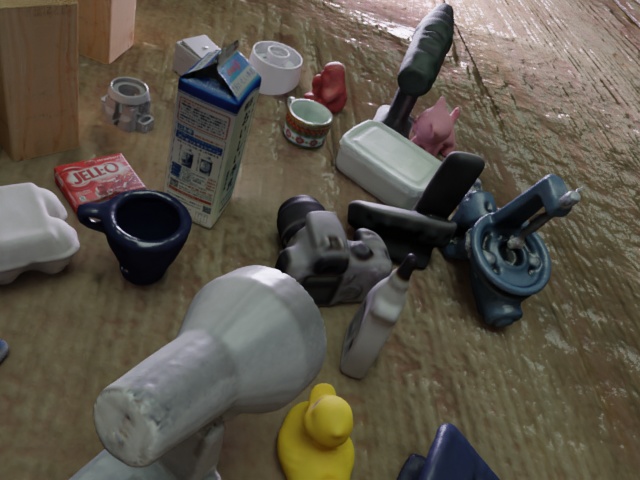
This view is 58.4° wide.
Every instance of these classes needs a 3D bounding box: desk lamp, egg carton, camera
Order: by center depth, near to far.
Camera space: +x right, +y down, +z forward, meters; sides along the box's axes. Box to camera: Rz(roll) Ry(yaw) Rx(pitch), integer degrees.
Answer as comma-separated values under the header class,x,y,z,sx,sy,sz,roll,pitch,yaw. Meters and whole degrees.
class,x,y,z,sx,sy,sz,roll,pitch,yaw
desk lamp,-0.104,0.140,0.454,0.117,0.213,0.204,37,44,14
egg carton,-0.340,-0.003,0.602,0.151,0.069,0.107,-15,55,-34
camera,0.007,0.003,0.724,0.143,0.101,0.136,1,47,-23

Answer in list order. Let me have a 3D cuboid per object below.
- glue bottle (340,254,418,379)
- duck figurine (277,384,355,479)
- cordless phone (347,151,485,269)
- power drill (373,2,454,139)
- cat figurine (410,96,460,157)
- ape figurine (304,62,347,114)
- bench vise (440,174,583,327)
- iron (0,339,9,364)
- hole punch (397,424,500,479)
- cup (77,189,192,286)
class,x,y,z,sx,sy,sz,roll,pitch,yaw
glue bottle,0.067,0.076,0.623,0.037,0.173,0.078,20,42,-3
duck figurine,0.004,0.189,0.547,0.078,0.086,0.104,6,45,-18
cordless phone,0.127,-0.058,0.775,0.148,0.185,0.094,9,44,-15
power drill,0.165,-0.286,1.003,0.075,0.208,0.230,23,42,0
cat figurine,0.204,-0.195,0.996,0.067,0.117,0.128,42,46,20
ape figurine,0.017,-0.273,1.012,0.076,0.092,0.078,17,43,-6
bench vise,0.239,-0.021,0.761,0.122,0.219,0.207,-11,52,-32
iron,-0.382,0.093,0.434,0.259,0.141,0.118,-20,58,-37
hole punch,0.126,0.245,0.539,0.101,0.091,0.109,31,43,8
cup,-0.207,0.003,0.635,0.118,0.095,0.091,10,44,-14
